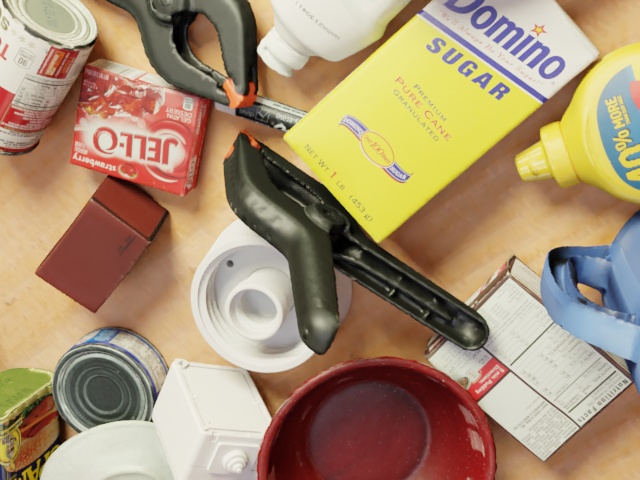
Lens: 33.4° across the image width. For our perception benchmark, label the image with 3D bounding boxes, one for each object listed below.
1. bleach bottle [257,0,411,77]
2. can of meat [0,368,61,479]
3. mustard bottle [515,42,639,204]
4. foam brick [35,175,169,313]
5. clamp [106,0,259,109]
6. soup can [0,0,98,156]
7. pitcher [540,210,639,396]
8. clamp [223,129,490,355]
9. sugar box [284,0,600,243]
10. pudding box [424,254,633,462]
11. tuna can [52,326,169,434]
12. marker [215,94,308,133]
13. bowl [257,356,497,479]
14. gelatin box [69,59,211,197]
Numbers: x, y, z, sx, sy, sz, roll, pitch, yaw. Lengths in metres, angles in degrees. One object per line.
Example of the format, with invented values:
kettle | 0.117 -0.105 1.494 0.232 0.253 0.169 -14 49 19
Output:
bleach bottle | 0.041 -0.204 0.633 0.102 0.068 0.251 42 116 -1
can of meat | -0.238 0.152 0.808 0.057 0.102 0.084 7 107 17
mustard bottle | 0.209 -0.074 0.631 0.192 0.058 0.096 -19 101 21
foam brick | -0.154 0.002 0.757 0.053 0.051 0.078 37 115 -11
clamp | -0.089 -0.165 0.690 0.171 0.039 0.120 47 118 3
soup can | -0.200 -0.115 0.717 0.068 0.068 0.102 40 122 0
pitcher | 0.214 0.052 0.571 0.149 0.242 0.145 -33 94 17
clamp | -0.004 0.001 0.667 0.210 0.164 0.036 45 114 27
sugar box | 0.073 -0.090 0.657 0.176 0.048 0.093 -42 94 16
pudding box | 0.140 0.080 0.713 0.113 0.039 0.090 40 113 -2
tuna can | -0.158 0.111 0.808 0.086 0.033 0.086 5 109 14
marker | -0.011 -0.077 0.712 0.121 0.020 0.020 19 112 8
bowl | 0.036 0.148 0.732 0.162 0.055 0.162 -1 104 -4
gelatin box | -0.124 -0.077 0.737 0.089 0.030 0.073 17 112 10
